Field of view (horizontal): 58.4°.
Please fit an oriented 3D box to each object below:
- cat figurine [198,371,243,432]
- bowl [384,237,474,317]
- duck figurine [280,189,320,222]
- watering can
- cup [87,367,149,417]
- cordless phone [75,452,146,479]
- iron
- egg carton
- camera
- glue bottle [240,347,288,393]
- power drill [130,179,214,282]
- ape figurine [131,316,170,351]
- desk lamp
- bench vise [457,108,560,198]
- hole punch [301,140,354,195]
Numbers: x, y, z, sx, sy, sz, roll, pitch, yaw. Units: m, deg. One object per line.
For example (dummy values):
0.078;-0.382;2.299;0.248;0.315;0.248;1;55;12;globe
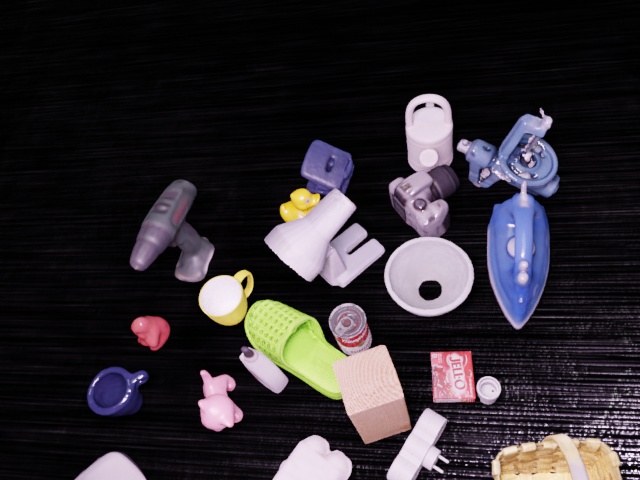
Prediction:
-0.191;0.297;1.047;0.067;0.118;0.127;-24;58;-2;cat figurine
0.211;0.081;1.112;0.167;0.075;0.167;-5;59;9;bowl
-0.041;-0.078;1.256;0.104;0.086;0.077;-4;59;10;duck figurine
0.235;-0.230;1.221;0.101;0.194;0.172;-19;58;1;watering can
-0.371;0.294;1.103;0.118;0.095;0.091;-28;58;-5;cup
-0.397;0.426;0.976;0.148;0.185;0.094;-44;60;-14;cordless phone
0.377;0.022;1.071;0.118;0.142;0.258;2;60;14;iron
-0.022;0.413;0.970;0.107;0.069;0.150;29;70;26;egg carton
0.231;-0.095;1.197;0.137;0.101;0.143;-33;58;-8;camera
-0.112;0.226;1.039;0.078;0.173;0.037;27;69;25;glue bottle
-0.300;0.001;1.193;0.075;0.209;0.229;4;61;15;power drill
-0.352;0.183;1.166;0.076;0.092;0.077;-28;58;-5;ape figurine
0.010;0.004;1.120;0.203;0.214;0.117;-39;59;-12;desk lamp
0.377;-0.171;1.139;0.207;0.220;0.121;2;60;14;bench vise
0.019;-0.162;1.289;0.101;0.091;0.109;11;63;18;hole punch
